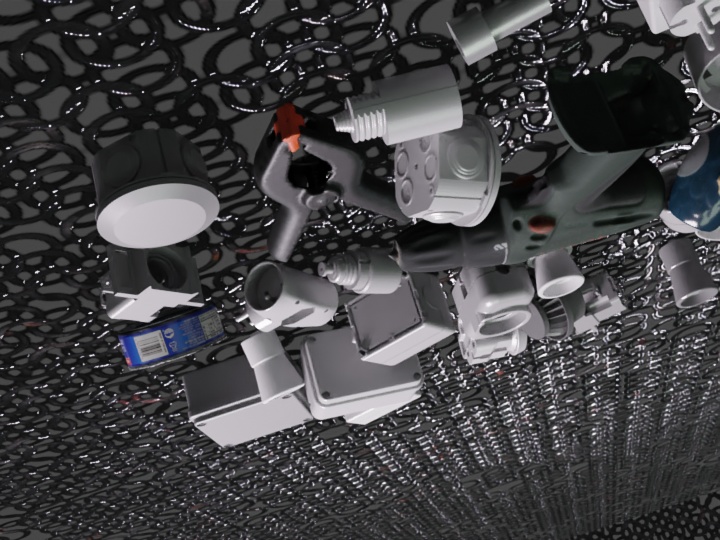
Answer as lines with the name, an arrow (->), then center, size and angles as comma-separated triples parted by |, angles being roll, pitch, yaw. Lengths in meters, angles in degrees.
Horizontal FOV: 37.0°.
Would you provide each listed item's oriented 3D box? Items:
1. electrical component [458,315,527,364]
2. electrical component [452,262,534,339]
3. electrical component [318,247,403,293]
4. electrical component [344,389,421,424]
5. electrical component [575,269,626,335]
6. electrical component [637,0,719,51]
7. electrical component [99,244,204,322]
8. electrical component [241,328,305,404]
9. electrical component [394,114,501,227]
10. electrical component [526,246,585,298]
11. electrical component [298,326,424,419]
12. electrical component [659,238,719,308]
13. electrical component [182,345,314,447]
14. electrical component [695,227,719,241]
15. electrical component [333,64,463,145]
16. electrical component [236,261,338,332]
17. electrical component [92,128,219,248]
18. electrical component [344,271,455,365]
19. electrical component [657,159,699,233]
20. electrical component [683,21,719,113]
electrical component -> 0.139, 0.064, 1.123 | 0.057, 0.058, 0.078 | -9, 154, -10
electrical component -> 0.129, 0.026, 1.034 | 0.054, 0.059, 0.095 | -11, 155, -13
electrical component -> 0.000, 0.000, 0.921 | 0.078, 0.040, 0.040 | 1, 150, -34
electrical component -> 0.010, 0.132, 1.195 | 0.083, 0.047, 0.076 | -30, 154, 25
electrical component -> 0.246, 0.033, 1.144 | 0.064, 0.042, 0.081 | -26, 155, 15
electrical component -> 0.198, -0.168, 0.650 | 0.047, 0.076, 0.065 | -21, 155, 10
electrical component -> -0.166, 0.010, 0.838 | 0.081, 0.042, 0.064 | 11, 147, -45
electrical component -> -0.086, 0.089, 1.023 | 0.044, 0.065, 0.044 | -25, 173, -3
electrical component -> 0.062, -0.072, 0.765 | 0.051, 0.080, 0.080 | 2, 150, -25
electrical component -> 0.178, -0.008, 0.999 | 0.045, 0.055, 0.045 | -14, 155, -6
electrical component -> 0.000, 0.098, 1.083 | 0.113, 0.078, 0.057 | -10, 158, -14
electrical component -> 0.334, 0.001, 1.102 | 0.044, 0.065, 0.044 | -14, 155, -7
electrical component -> -0.113, 0.130, 1.104 | 0.109, 0.056, 0.108 | -18, 155, 3
electrical component -> 0.358, -0.067, 1.007 | 0.099, 0.064, 0.099 | -3, 162, -1
electrical component -> 0.023, -0.106, 0.710 | 0.081, 0.043, 0.043 | -14, 155, -5
electrical component -> -0.072, 0.029, 0.933 | 0.079, 0.043, 0.077 | -29, 153, 27
electrical component -> -0.137, -0.052, 0.713 | 0.080, 0.051, 0.080 | -14, 155, -6
electrical component -> 0.035, 0.048, 1.019 | 0.096, 0.061, 0.061 | -31, 152, 29
electrical component -> 0.284, -0.066, 0.947 | 0.055, 0.055, 0.047 | -28, 150, 23
electrical component -> 0.283, -0.158, 0.768 | 0.099, 0.064, 0.099 | -2, 150, -1
